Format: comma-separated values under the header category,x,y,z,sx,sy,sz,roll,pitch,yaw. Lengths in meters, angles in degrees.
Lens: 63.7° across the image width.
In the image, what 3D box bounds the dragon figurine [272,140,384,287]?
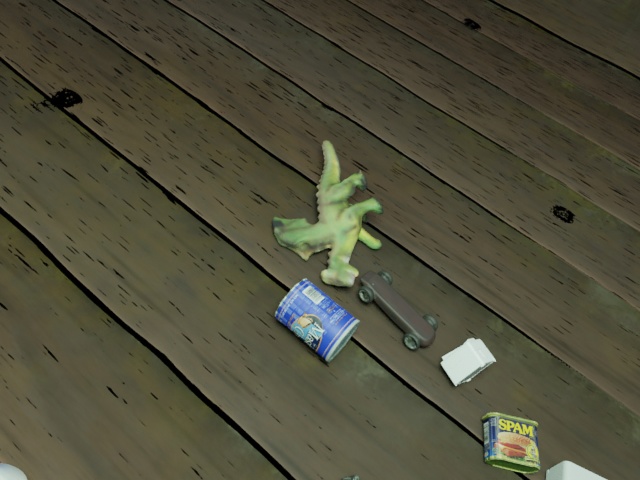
category,x,y,z,sx,sy,sz,roll,pitch,yaw
dragon figurine,0.004,-0.061,1.217,0.244,0.418,0.119,-19,-33,-17

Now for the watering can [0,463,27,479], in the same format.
category,x,y,z,sx,sy,sz,roll,pitch,yaw
watering can,-0.561,0.441,0.669,0.225,0.355,0.101,29,-39,10
